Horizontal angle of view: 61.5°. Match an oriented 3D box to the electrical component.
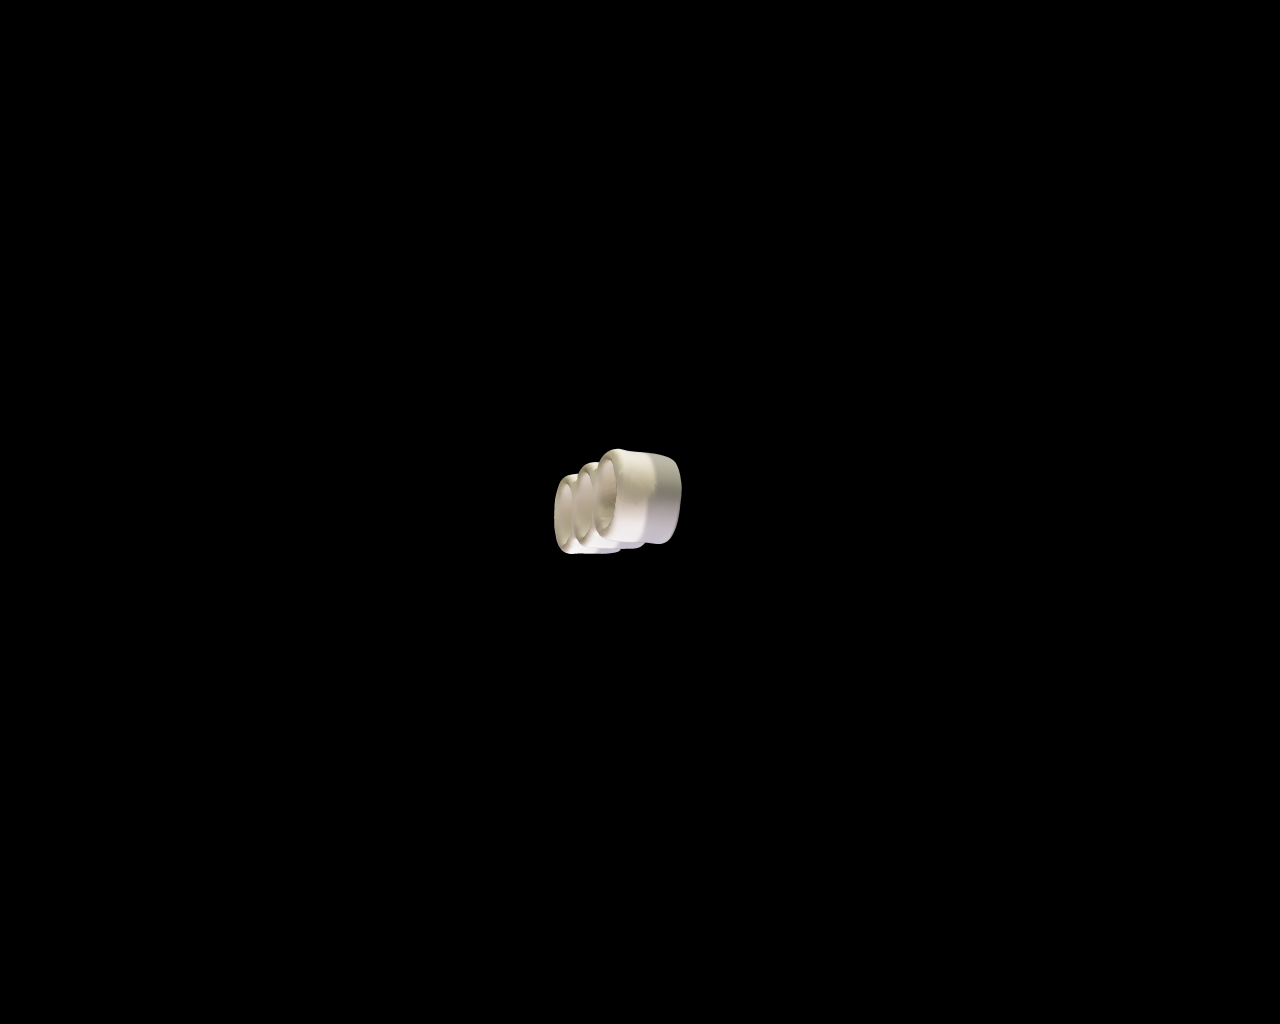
[{"bbox_3d":[0.001,-0.003,0.650,0.074,0.052,0.138,2,-7,-19],"label":"electrical component"}]
